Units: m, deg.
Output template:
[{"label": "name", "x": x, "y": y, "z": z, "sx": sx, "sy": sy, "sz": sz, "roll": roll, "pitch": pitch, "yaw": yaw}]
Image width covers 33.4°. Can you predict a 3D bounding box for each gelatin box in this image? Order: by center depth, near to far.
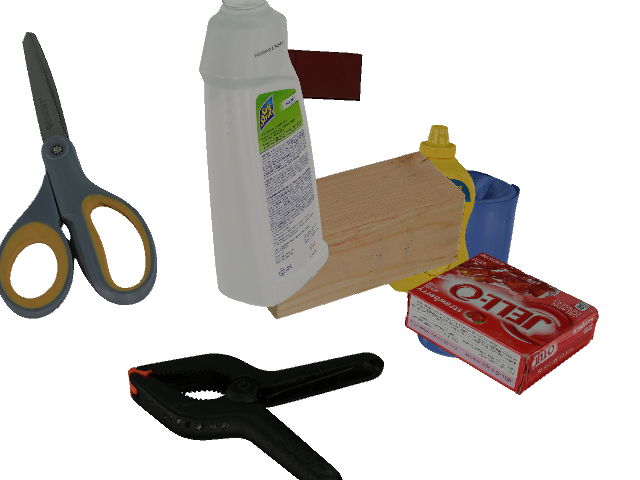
[{"label": "gelatin box", "x": 0.107, "y": 0.046, "z": 0.636, "sx": 0.073, "sy": 0.030, "sz": 0.089, "roll": -24, "pitch": 40, "yaw": -39}]

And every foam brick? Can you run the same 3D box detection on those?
[{"label": "foam brick", "x": 0.001, "y": -0.180, "z": 1.161, "sx": 0.078, "sy": 0.051, "sz": 0.053, "roll": 0, "pitch": 11, "yaw": -16}]

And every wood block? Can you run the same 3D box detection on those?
[{"label": "wood block", "x": 0.030, "y": -0.008, "z": 1.065, "sx": 0.205, "sy": 0.090, "sz": 0.091, "roll": -17, "pitch": 41, "yaw": -22}]

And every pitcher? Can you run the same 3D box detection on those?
[{"label": "pitcher", "x": 0.185, "y": 0.035, "z": 1.451, "sx": 0.149, "sy": 0.243, "sz": 0.145, "roll": 4, "pitch": 22, "yaw": 5}]

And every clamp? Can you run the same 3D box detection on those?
[{"label": "clamp", "x": -0.054, "y": 0.128, "z": 0.880, "sx": 0.210, "sy": 0.036, "sz": 0.164, "roll": 11, "pitch": 32, "yaw": 18}]

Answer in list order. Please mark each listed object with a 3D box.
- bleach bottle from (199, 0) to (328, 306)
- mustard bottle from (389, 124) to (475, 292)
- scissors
[{"label": "bleach bottle", "x": -0.044, "y": -0.079, "z": 0.805, "sx": 0.068, "sy": 0.251, "sz": 0.102, "roll": 14, "pitch": 34, "yaw": 26}, {"label": "mustard bottle", "x": 0.129, "y": -0.037, "z": 1.226, "sx": 0.096, "sy": 0.192, "sz": 0.058, "roll": 0, "pitch": 17, "yaw": -12}, {"label": "scissors", "x": -0.164, "y": -0.035, "z": 0.612, "sx": 0.096, "sy": 0.202, "sz": 0.016, "roll": -31, "pitch": -26, "yaw": -15}]
